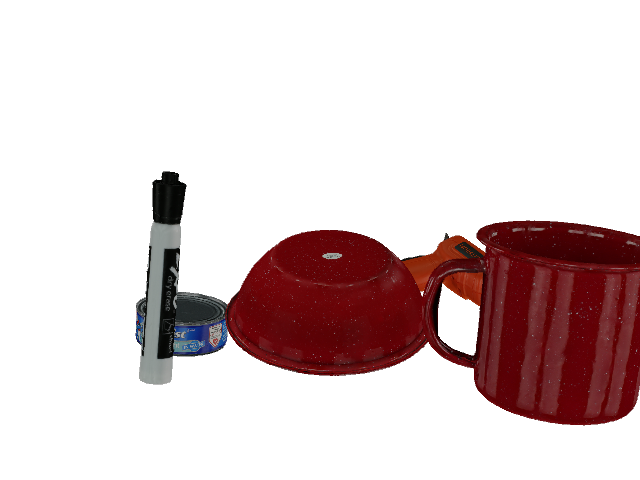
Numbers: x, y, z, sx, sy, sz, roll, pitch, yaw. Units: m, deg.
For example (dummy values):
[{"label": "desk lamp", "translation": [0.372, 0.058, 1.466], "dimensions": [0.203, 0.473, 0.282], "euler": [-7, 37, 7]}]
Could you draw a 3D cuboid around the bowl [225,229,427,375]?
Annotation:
[{"label": "bowl", "translation": [0.008, 0.036, 0.810], "dimensions": [0.162, 0.055, 0.162], "euler": [1, 27, -1]}]

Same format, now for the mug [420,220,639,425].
[{"label": "mug", "translation": [0.108, 0.039, 0.528], "dimensions": [0.117, 0.081, 0.093], "euler": [4, 13, -2]}]

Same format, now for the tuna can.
[{"label": "tuna can", "translation": [-0.127, 0.077, 0.983], "dimensions": [0.086, 0.034, 0.086], "euler": [5, 15, -1]}]

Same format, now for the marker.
[{"label": "marker", "translation": [-0.089, 0.021, 0.605], "dimensions": [0.020, 0.121, 0.020], "euler": [6, 10, -1]}]

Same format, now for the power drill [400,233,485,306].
[{"label": "power drill", "translation": [0.093, 0.055, 1.096], "dimensions": [0.187, 0.057, 0.185], "euler": [-11, 27, -20]}]
